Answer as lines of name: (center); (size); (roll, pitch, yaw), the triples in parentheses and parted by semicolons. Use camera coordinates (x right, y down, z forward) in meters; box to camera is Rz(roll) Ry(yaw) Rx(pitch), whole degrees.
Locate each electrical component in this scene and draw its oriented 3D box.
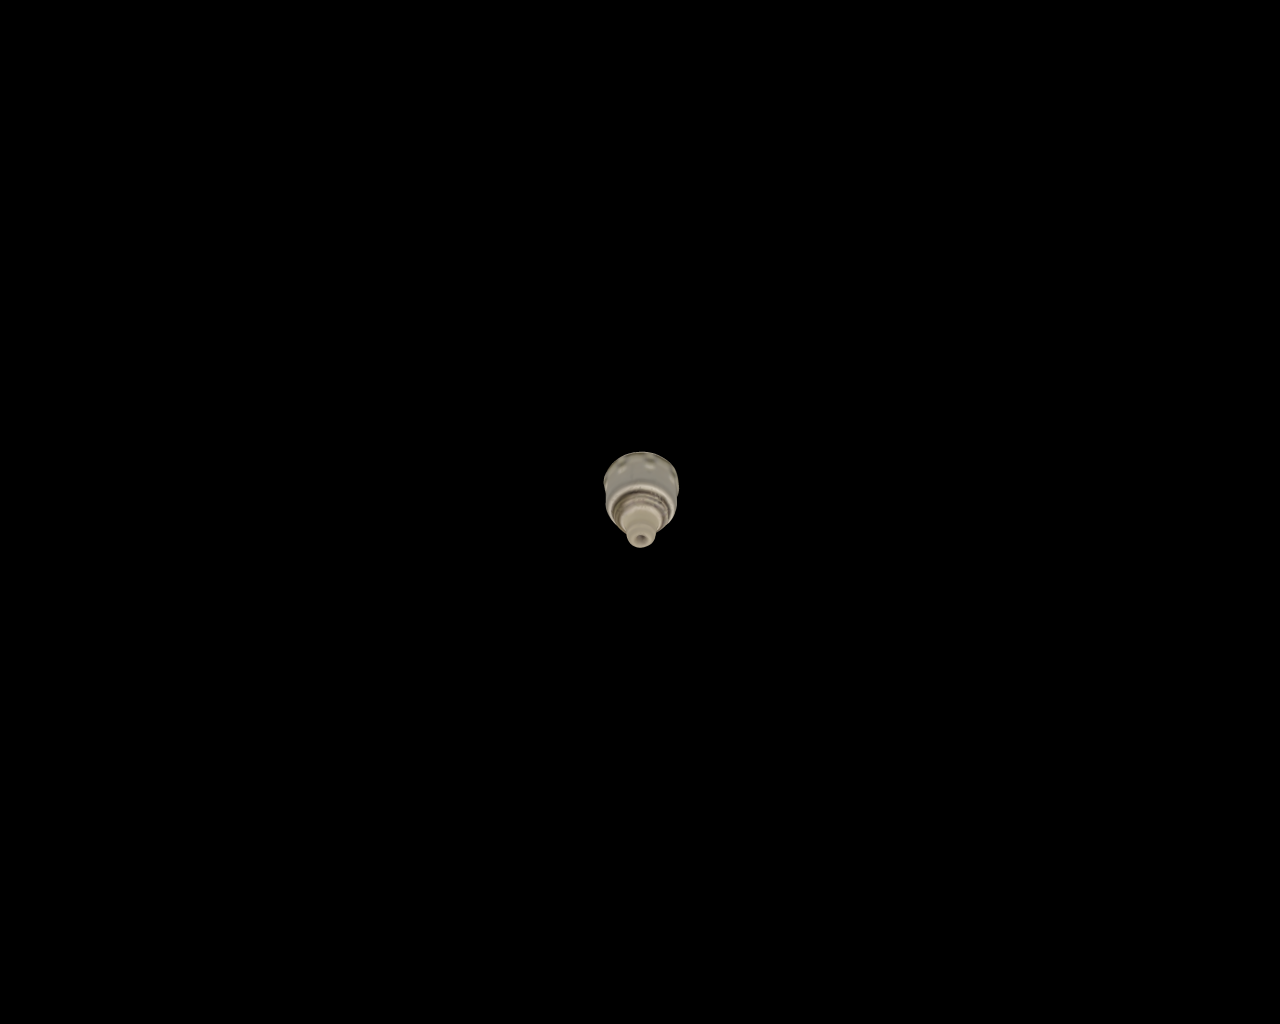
electrical component: (0.001, -0.003, 0.650); (0.048, 0.048, 0.062); (0, 41, 0)
